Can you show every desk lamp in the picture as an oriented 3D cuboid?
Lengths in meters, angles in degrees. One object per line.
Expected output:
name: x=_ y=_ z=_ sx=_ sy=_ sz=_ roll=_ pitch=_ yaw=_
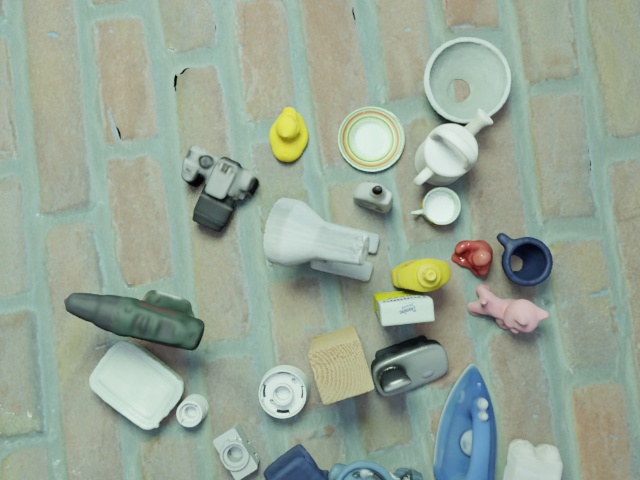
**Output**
desk lamp: x=0.010 y=0.004 z=1.040 sx=0.203 sy=0.213 sz=0.118 roll=13 pitch=88 yaw=1

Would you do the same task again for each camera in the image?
camera: x=-0.208 y=-0.095 z=1.102 sx=0.143 sy=0.101 sz=0.137 roll=24 pitch=88 yaw=2

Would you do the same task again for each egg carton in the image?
egg carton: x=0.399 y=0.458 z=1.089 sx=0.107 sy=0.069 sz=0.150 roll=10 pitch=88 yaw=1

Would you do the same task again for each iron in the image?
iron: x=0.284 y=0.367 z=1.058 sx=0.118 sy=0.141 sz=0.258 roll=5 pitch=88 yaw=1

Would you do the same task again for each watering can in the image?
watering can: x=0.241 y=-0.169 z=1.054 sx=0.101 sy=0.194 sz=0.173 roll=24 pitch=88 yaw=2

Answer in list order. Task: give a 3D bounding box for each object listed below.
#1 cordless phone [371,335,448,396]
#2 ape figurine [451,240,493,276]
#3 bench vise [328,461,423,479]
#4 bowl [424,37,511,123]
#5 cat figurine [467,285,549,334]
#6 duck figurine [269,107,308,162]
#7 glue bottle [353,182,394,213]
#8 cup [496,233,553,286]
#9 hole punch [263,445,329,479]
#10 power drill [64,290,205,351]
cordless phone: x=0.169 y=0.241 z=1.042 sx=0.147 sy=0.185 sz=0.094 roll=-23 pitch=87 yaw=0
ape figurine: x=0.300 y=0.033 z=1.096 sx=0.076 sy=0.092 sz=0.078 roll=-24 pitch=87 yaw=0
bench vise: x=0.119 y=0.456 z=1.017 sx=0.207 sy=0.219 sz=0.121 roll=-8 pitch=87 yaw=1
bowl: x=0.280 y=-0.303 z=1.118 sx=0.167 sy=0.074 sz=0.167 roll=0 pitch=88 yaw=1
cat figurine: x=0.355 y=0.135 z=1.078 sx=0.128 sy=0.117 sz=0.067 roll=22 pitch=88 yaw=2
duck figurine: x=-0.063 y=-0.207 z=1.113 sx=0.077 sy=0.086 sz=0.105 roll=8 pitch=88 yaw=1
glue bottle: x=0.103 y=-0.084 z=1.062 sx=0.078 sy=0.173 sz=0.037 roll=23 pitch=88 yaw=2
cup: x=0.373 y=0.033 z=1.094 sx=0.118 sy=0.095 sz=0.092 roll=44 pitch=89 yaw=2
hole punch: x=-0.046 y=0.461 z=1.083 sx=0.108 sy=0.091 sz=0.101 roll=-39 pitch=88 yaw=-1
power drill: x=-0.315 y=0.139 z=1.040 sx=0.229 sy=0.208 sz=0.076 roll=15 pitch=88 yaw=1
